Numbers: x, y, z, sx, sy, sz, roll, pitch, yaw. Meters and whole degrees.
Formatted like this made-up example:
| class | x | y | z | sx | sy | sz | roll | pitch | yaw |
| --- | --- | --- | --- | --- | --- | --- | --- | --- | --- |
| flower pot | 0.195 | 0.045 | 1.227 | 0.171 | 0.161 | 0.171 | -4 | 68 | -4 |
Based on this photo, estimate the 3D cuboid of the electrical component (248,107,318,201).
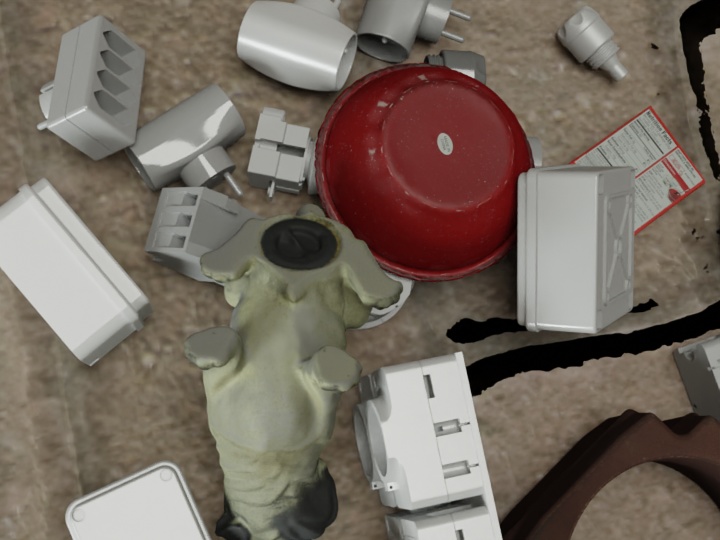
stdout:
| class | x | y | z | sx | sy | sz | roll | pitch | yaw |
| --- | --- | --- | --- | --- | --- | --- | --- | --- | --- |
| electrical component | -0.048 | -0.080 | 0.769 | 0.055 | 0.048 | 0.066 | 11 | 78 | 0 |

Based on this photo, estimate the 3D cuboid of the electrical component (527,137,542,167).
| class | x | y | z | sx | sy | sz | roll | pitch | yaw |
| --- | --- | --- | --- | --- | --- | --- | --- | --- | --- |
| electrical component | 0.089 | -0.081 | 0.793 | 0.081 | 0.043 | 0.043 | 6 | 79 | -9 |

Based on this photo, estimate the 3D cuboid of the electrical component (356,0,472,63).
| class | x | y | z | sx | sy | sz | roll | pitch | yaw |
| --- | --- | --- | --- | --- | --- | --- | --- | --- | --- |
| electrical component | 0.044 | -0.194 | 0.806 | 0.079 | 0.043 | 0.077 | 19 | 77 | -6 |

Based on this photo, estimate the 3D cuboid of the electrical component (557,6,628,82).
| class | x | y | z | sx | sy | sz | roll | pitch | yaw |
| --- | --- | --- | --- | --- | --- | --- | --- | --- | --- |
| electrical component | 0.183 | -0.171 | 0.831 | 0.035 | 0.035 | 0.061 | -43 | 92 | -14 |

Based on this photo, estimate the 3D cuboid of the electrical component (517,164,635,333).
| class | x | y | z | sx | sy | sz | roll | pitch | yaw |
| --- | --- | --- | --- | --- | --- | --- | --- | --- | --- |
| electrical component | 0.152 | -0.018 | 0.745 | 0.056 | 0.109 | 0.108 | 3 | 98 | 27 |

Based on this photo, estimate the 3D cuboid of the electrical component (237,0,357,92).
| class | x | y | z | sx | sy | sz | roll | pitch | yaw |
| --- | --- | --- | --- | --- | --- | --- | --- | --- | --- |
| electrical component | -0.039 | -0.175 | 0.786 | 0.077 | 0.043 | 0.079 | 20 | 57 | 8 |

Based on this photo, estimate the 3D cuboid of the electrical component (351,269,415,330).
| class | x | y | z | sx | sy | sz | roll | pitch | yaw |
| --- | --- | --- | --- | --- | --- | --- | --- | --- | --- |
| electrical component | 0.000 | 0.000 | 0.759 | 0.080 | 0.051 | 0.080 | 2 | 79 | -10 |

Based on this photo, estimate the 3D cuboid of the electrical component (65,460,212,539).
| class | x | y | z | sx | sy | sz | roll | pitch | yaw |
| --- | --- | --- | --- | --- | --- | --- | --- | --- | --- |
| electrical component | -0.134 | 0.188 | 0.698 | 0.078 | 0.057 | 0.113 | -24 | 85 | -13 |

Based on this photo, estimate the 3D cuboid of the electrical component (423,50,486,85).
| class | x | y | z | sx | sy | sz | roll | pitch | yaw |
| --- | --- | --- | --- | --- | --- | --- | --- | --- | --- |
| electrical component | 0.060 | -0.142 | 0.800 | 0.062 | 0.043 | 0.043 | 3 | 79 | -8 |

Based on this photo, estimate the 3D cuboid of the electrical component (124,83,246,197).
| class | x | y | z | sx | sy | sz | roll | pitch | yaw |
| --- | --- | --- | --- | --- | --- | --- | --- | --- | --- |
| electrical component | -0.114 | -0.079 | 0.757 | 0.077 | 0.044 | 0.079 | -35 | 87 | -14 |

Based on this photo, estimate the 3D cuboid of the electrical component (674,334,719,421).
| class | x | y | z | sx | sy | sz | roll | pitch | yaw |
| --- | --- | --- | --- | --- | --- | --- | --- | --- | --- |
| electrical component | 0.280 | 0.090 | 0.791 | 0.056 | 0.050 | 0.089 | -17 | 83 | -12 |

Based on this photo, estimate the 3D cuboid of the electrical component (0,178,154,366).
| class | x | y | z | sx | sy | sz | roll | pitch | yaw |
| --- | --- | --- | --- | --- | --- | --- | --- | --- | --- |
| electrical component | -0.194 | 0.002 | 0.711 | 0.057 | 0.078 | 0.113 | -40 | 89 | -11 |

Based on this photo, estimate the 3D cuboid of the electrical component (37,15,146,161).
| class | x | y | z | sx | sy | sz | roll | pitch | yaw |
| --- | --- | --- | --- | --- | --- | --- | --- | --- | --- |
| electrical component | -0.195 | -0.119 | 0.744 | 0.076 | 0.047 | 0.083 | -19 | 55 | 28 |

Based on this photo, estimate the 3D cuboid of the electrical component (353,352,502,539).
| class | x | y | z | sx | sy | sz | roll | pitch | yaw |
| --- | --- | --- | --- | --- | --- | --- | --- | --- | --- |
| electrical component | 0.045 | 0.156 | 0.710 | 0.060 | 0.105 | 0.186 | -10 | 82 | -11 |
